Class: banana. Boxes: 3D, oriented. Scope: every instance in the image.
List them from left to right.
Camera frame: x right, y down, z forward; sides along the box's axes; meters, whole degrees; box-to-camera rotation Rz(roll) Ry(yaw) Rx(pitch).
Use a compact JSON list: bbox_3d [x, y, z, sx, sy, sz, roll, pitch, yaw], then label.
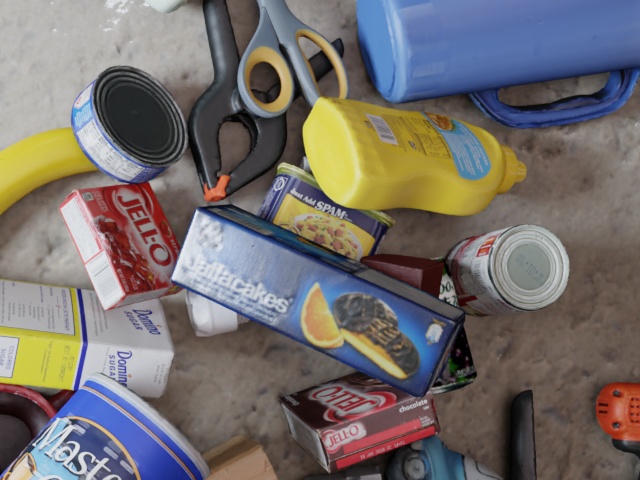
[{"bbox_3d":[-0.225,-0.034,0.795,0.197,0.037,0.069,-30,92,-15],"label":"banana"}]

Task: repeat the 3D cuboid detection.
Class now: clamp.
[{"bbox_3d":[-0.047,-0.109,0.846,0.120,0.039,0.171,11,80,-9],"label":"clamp"},{"bbox_3d":[0.169,0.237,0.851,0.165,0.036,0.210,42,90,15],"label":"clamp"}]

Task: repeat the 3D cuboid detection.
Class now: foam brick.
[{"bbox_3d":[0.057,0.052,0.803,0.051,0.052,0.078,11,97,23],"label":"foam brick"}]

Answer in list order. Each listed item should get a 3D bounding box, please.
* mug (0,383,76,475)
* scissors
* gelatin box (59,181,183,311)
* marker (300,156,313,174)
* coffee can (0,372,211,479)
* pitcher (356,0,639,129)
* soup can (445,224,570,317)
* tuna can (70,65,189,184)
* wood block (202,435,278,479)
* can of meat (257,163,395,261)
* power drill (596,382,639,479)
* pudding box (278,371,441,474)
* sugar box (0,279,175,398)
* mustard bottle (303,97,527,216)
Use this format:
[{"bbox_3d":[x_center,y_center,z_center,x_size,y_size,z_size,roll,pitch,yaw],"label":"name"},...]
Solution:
[{"bbox_3d":[-0.216,0.139,0.757,0.117,0.082,0.093,-40,95,-14],"label":"mug"},{"bbox_3d":[-0.052,-0.179,0.832,0.096,0.016,0.202,-34,89,-22],"label":"scissors"},{"bbox_3d":[-0.142,0.002,0.788,0.073,0.030,0.089,-11,71,-52],"label":"gelatin box"},{"bbox_3d":[0.043,-0.049,0.871,0.121,0.020,0.020,9,82,-13],"label":"marker"},{"bbox_3d":[-0.153,0.169,0.674,0.103,0.103,0.140,43,67,-6],"label":"coffee can"},{"bbox_3d":[0.159,-0.175,0.864,0.242,0.145,0.149,-13,76,-11],"label":"pitcher"},{"bbox_3d":[0.145,0.025,0.846,0.068,0.102,0.068,1,84,-13],"label":"soup can"},{"bbox_3d":[-0.143,-0.086,0.800,0.086,0.034,0.086,28,46,-34],"label":"tuna can"},{"bbox_3d":[-0.122,0.229,0.767,0.206,0.090,0.091,-25,92,-15],"label":"wood block"},{"bbox_3d":[-0.005,0.001,0.835,0.102,0.057,0.084,27,81,-9],"label":"can of meat"},{"bbox_3d":[0.318,0.214,0.894,0.184,0.057,0.187,5,80,-9],"label":"power drill"},{"bbox_3d":[0.027,0.131,0.801,0.090,0.114,0.039,-16,96,-15],"label":"pudding box"},{"bbox_3d":[-0.196,0.066,0.753,0.176,0.093,0.048,12,108,-19],"label":"sugar box"},{"bbox_3d":[0.086,-0.061,0.836,0.191,0.058,0.096,3,42,-32],"label":"mustard bottle"}]
